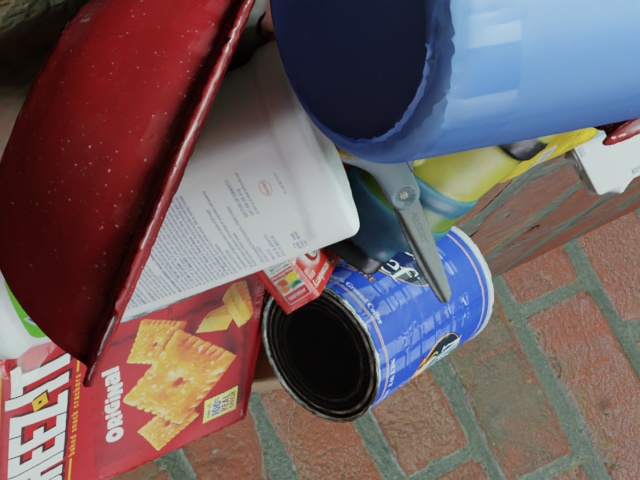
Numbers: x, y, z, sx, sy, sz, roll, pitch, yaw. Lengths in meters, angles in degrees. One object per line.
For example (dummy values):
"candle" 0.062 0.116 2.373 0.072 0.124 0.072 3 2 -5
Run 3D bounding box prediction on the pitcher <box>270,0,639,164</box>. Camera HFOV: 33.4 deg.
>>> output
"pitcher" 0.100 -0.103 0.426 0.242 0.145 0.149 -16 136 -32

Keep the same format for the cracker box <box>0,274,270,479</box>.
"cracker box" -0.139 0.085 0.719 0.213 0.072 0.164 -20 137 -37

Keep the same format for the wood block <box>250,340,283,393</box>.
"wood block" -0.051 0.079 0.892 0.090 0.091 0.207 2 169 -34

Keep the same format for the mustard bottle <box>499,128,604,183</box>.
"mustard bottle" 0.216 -0.108 0.878 0.191 0.058 0.096 -22 164 -22

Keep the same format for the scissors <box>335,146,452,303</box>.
"scissors" 0.056 -0.043 0.584 0.096 0.016 0.201 -38 130 10

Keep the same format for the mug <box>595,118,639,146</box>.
"mug" 0.215 -0.119 0.749 0.093 0.081 0.117 -23 170 -21

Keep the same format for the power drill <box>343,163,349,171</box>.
"power drill" 0.072 -0.057 0.784 0.184 0.057 0.187 -25 168 11

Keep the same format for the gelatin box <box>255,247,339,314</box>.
"gelatin box" -0.021 -0.006 0.671 0.030 0.073 0.089 -32 -168 25

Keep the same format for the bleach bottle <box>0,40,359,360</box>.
"bleach bottle" -0.113 -0.003 0.521 0.251 0.068 0.102 -21 134 8

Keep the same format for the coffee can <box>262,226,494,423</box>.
"coffee can" 0.043 0.052 0.755 0.140 0.103 0.103 -27 173 -44

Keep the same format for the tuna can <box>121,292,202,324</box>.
"tuna can" -0.100 0.023 0.611 0.086 0.034 0.086 -21 176 -2

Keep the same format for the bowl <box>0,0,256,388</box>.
"bowl" -0.075 -0.032 0.383 0.162 0.055 0.162 -157 -89 -83
